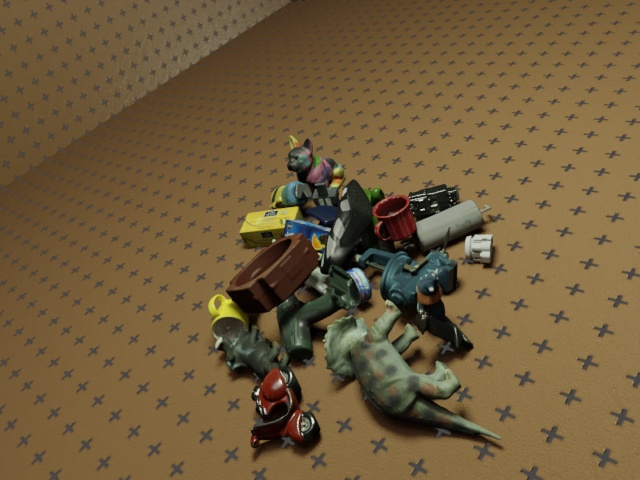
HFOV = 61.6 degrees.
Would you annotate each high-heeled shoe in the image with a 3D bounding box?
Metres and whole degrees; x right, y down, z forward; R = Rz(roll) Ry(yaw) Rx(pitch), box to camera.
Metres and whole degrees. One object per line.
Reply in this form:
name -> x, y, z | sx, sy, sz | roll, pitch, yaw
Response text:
high-heeled shoe -> 0.054, -0.030, 1.320 | 0.145, 0.086, 0.249 | -40, 32, 36

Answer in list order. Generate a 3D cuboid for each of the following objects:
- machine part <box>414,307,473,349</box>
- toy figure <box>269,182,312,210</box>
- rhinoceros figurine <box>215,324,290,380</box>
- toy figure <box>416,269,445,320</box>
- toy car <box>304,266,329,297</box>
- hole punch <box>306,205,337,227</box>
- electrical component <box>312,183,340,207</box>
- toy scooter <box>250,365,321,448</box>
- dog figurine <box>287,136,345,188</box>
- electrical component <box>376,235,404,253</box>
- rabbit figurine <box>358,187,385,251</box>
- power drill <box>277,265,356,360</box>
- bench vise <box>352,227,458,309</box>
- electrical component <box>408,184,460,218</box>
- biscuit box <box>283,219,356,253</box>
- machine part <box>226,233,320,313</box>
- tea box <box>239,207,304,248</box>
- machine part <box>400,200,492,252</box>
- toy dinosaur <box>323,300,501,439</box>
machine part -> 0.246, 0.178, 1.084 | 0.039, 0.138, 0.084 | -53, 36, 19
toy figure -> -0.085, -0.133, 1.617 | 0.180, 0.082, 0.089 | -23, 46, 60
rhinoceros figurine -> -0.158, 0.259, 1.223 | 0.191, 0.073, 0.112 | 19, 63, 39
toy figure -> 0.231, 0.125, 1.126 | 0.058, 0.154, 0.064 | -14, 39, 5
toy car -> -0.025, 0.086, 1.379 | 0.073, 0.056, 0.202 | -39, 40, -23
hole punch -> 0.033, -0.054, 1.503 | 0.116, 0.092, 0.142 | -32, 34, -21
electrical component -> 0.017, -0.127, 1.574 | 0.075, 0.119, 0.048 | -7, 39, 21
toy scooter -> -0.090, 0.343, 1.078 | 0.135, 0.075, 0.184 | -27, 42, -6
dog figurine -> -0.019, -0.236, 1.646 | 0.109, 0.218, 0.191 | 19, 53, 36
electrical component -> 0.167, 0.018, 1.358 | 0.094, 0.063, 0.021 | -12, 8, -19
rabbit figurine -> 0.135, -0.064, 1.434 | 0.121, 0.158, 0.170 | 2, 26, 42
power drill -> -0.022, 0.144, 1.238 | 0.207, 0.086, 0.232 | -34, 38, 22
bench vise -> 0.191, 0.063, 1.257 | 0.241, 0.128, 0.223 | 19, 49, 35
electrical component -> 0.302, -0.107, 1.430 | 0.134, 0.058, 0.115 | -13, 13, 13
biscuit box -> -0.003, -0.004, 1.410 | 0.203, 0.062, 0.059 | 17, 10, 34
machine part -> -0.110, 0.082, 1.276 | 0.201, 0.087, 0.201 | -47, 19, -29
tea box -> -0.139, -0.036, 1.578 | 0.170, 0.068, 0.098 | -8, 39, 18
machine part -> 0.317, -0.035, 1.348 | 0.243, 0.079, 0.079 | -22, 37, -3
toy dinosaur -> 0.140, 0.264, 1.039 | 0.192, 0.131, 0.405 | -41, 46, 3
